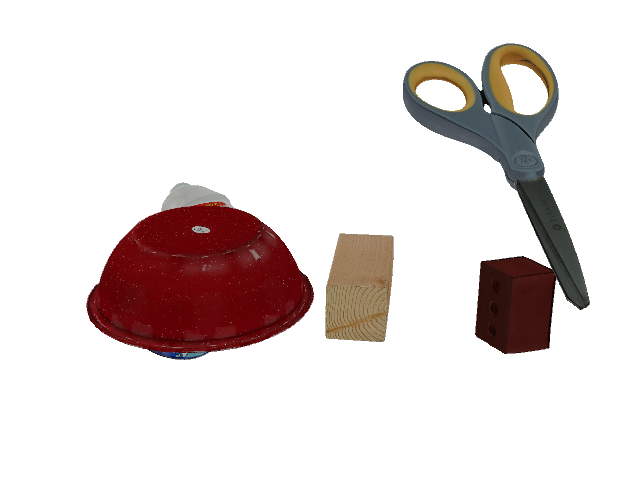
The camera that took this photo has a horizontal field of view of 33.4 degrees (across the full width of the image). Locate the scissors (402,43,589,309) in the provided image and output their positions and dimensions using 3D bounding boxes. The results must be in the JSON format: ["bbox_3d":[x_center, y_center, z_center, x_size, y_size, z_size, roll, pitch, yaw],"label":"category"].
[{"bbox_3d":[0.087,-0.043,0.556,0.096,0.016,0.201,4,44,6],"label":"scissors"}]

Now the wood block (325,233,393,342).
[{"bbox_3d":[0.063,0.069,1.645,0.091,0.090,0.206,3,22,5],"label":"wood block"}]

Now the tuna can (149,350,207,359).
[{"bbox_3d":[-0.127,0.065,0.945,0.086,0.034,0.086,16,34,-11],"label":"tuna can"}]

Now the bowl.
[{"bbox_3d":[-0.085,0.017,0.753,0.162,0.055,0.162,0,24,0],"label":"bowl"}]

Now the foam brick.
[{"bbox_3d":[0.181,0.060,0.995,0.051,0.078,0.053,-7,19,-26],"label":"foam brick"}]

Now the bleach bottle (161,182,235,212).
[{"bbox_3d":[-0.123,0.003,1.153,0.102,0.068,0.251,-8,30,-21],"label":"bleach bottle"}]
